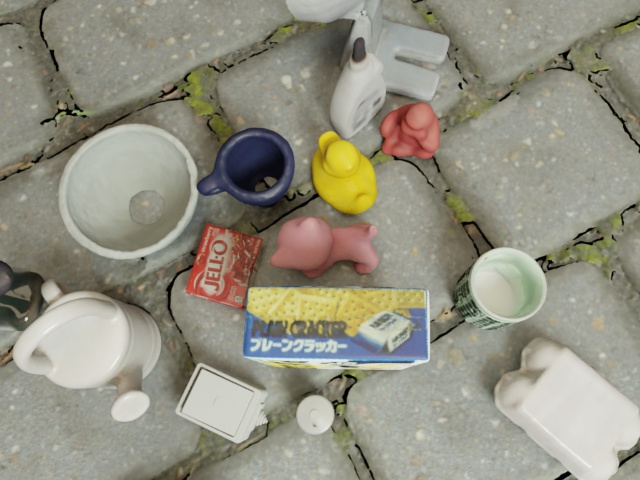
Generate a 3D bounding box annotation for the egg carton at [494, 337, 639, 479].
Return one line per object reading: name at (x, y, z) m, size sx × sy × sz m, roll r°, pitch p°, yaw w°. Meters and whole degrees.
egg carton at (0.271, 0.184, 0.628) m, size 0.150 × 0.069 × 0.107 m, roll 40°, pitch 80°, yaw 11°

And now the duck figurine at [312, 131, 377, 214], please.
duck figurine at (0.029, -0.086, 0.696) m, size 0.077 × 0.086 × 0.104 m, roll -30°, pitch 77°, yaw -5°

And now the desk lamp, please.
desk lamp at (0.063, -0.282, 0.679) m, size 0.203 × 0.213 × 0.118 m, roll 15°, pitch 77°, yaw 6°

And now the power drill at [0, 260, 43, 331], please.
power drill at (-0.392, 0.049, 0.611) m, size 0.229 × 0.208 × 0.075 m, roll 3°, pitch 76°, yaw 3°

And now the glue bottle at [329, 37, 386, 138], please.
glue bottle at (0.046, -0.186, 0.676) m, size 0.078 × 0.173 × 0.037 m, roll -42°, pitch 78°, yaw -8°

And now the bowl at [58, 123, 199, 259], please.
bowl at (-0.223, -0.052, 0.701) m, size 0.167 × 0.075 × 0.167 m, roll 0°, pitch 76°, yaw 2°

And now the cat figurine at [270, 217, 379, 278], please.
cat figurine at (0.006, 0.002, 0.658) m, size 0.128 × 0.118 × 0.067 m, roll -9°, pitch 75°, yaw 0°

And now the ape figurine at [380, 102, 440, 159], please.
ape figurine at (0.116, -0.140, 0.704) m, size 0.076 × 0.092 × 0.077 m, roll -42°, pitch 78°, yaw -8°

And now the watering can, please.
watering can at (-0.237, 0.109, 0.599) m, size 0.172 × 0.194 × 0.101 m, roll 26°, pitch 78°, yaw 8°

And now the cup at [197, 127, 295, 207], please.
cup at (-0.084, -0.070, 0.691) m, size 0.118 × 0.095 × 0.091 m, roll -24°, pitch 76°, yaw -4°
